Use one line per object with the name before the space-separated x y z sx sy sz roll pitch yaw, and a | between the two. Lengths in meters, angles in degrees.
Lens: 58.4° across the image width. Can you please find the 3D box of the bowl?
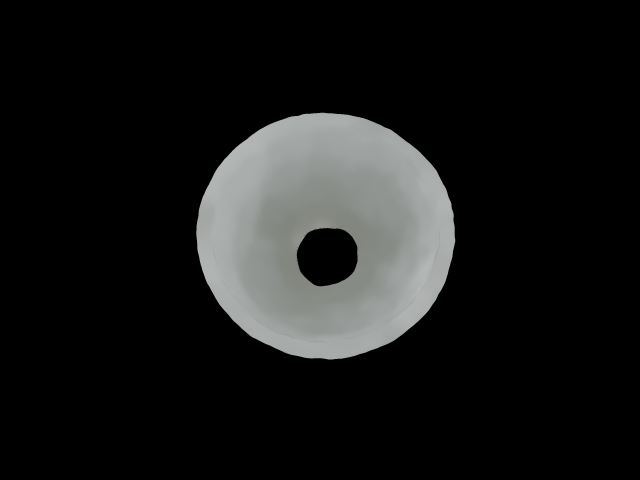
bowl | 0.004 0.001 0.400 0.167 0.075 0.167 0 74 0
